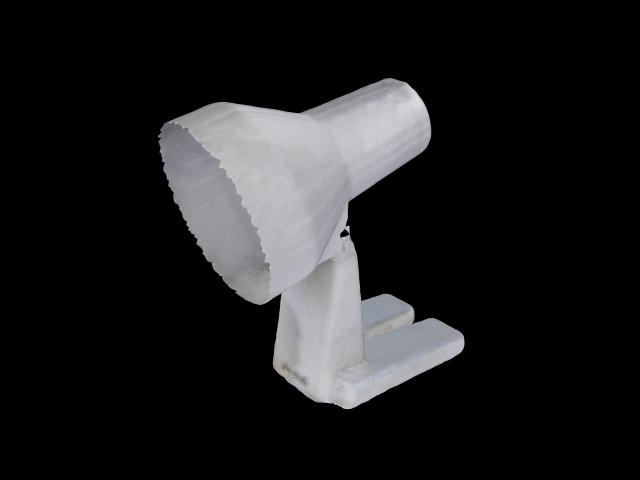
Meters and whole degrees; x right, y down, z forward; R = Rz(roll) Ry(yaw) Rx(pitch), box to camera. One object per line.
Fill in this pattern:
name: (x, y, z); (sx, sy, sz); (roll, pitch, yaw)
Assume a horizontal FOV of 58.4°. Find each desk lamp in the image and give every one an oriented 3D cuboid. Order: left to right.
desk lamp: (0.004, 0.001, 0.400); (0.204, 0.214, 0.117); (-16, 27, -33)
